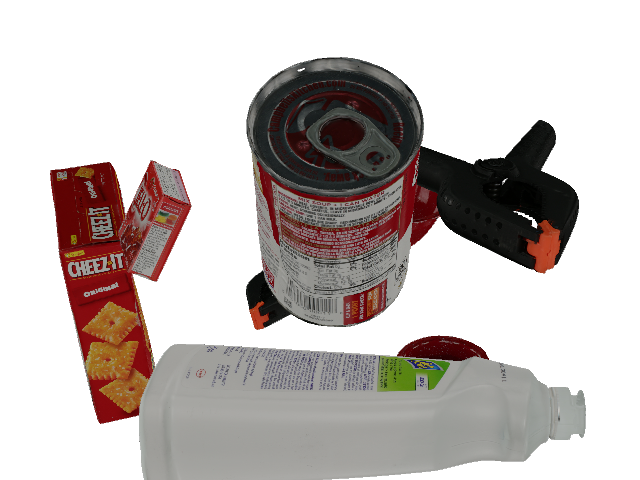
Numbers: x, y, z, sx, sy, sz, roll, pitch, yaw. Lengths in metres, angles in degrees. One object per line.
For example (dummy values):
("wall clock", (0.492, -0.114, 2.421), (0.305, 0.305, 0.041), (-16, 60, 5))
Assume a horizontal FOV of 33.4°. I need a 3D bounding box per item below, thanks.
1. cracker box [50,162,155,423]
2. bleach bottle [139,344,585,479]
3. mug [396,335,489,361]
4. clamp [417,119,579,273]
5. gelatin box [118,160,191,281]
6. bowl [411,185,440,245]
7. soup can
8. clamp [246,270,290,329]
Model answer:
("cracker box", (-0.220, 0.051, 1.091), (0.072, 0.214, 0.164), (-11, 34, -11))
("bleach bottle", (0.028, 0.103, 0.627), (0.251, 0.068, 0.102), (0, 18, 5))
("mug", (0.128, 0.149, 1.069), (0.093, 0.081, 0.117), (22, 39, 34))
("clamp", (0.108, -0.039, 0.742), (0.164, 0.036, 0.210), (-1, 27, -5))
("gelatin box", (-0.140, -0.018, 0.894), (0.030, 0.073, 0.089), (21, 17, -23))
("bowl", (0.041, -0.027, 1.023), (0.162, 0.055, 0.162), (6, 25, -3))
("soup can", (0.006, -0.016, 0.446), (0.068, 0.068, 0.102), (0, -35, 1))
("clamp", (-0.025, 0.039, 1.235), (0.120, 0.039, 0.171), (-7, 35, 26))
